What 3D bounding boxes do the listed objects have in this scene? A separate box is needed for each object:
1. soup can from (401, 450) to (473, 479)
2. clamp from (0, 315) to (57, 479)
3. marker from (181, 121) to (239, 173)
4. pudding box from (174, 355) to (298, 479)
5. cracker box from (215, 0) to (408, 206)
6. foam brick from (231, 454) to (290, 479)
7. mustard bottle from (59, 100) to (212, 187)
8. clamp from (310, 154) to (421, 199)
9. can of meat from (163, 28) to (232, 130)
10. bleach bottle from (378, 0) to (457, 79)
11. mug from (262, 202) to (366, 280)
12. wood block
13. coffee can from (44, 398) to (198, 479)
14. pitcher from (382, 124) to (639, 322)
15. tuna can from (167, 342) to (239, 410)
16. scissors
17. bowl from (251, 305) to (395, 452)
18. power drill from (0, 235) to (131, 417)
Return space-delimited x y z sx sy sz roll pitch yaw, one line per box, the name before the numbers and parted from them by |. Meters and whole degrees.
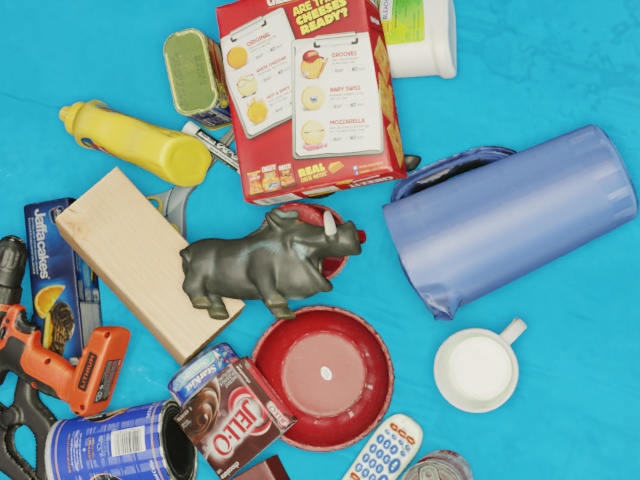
soup can | 0.122 0.257 1.109 0.068 0.102 0.068 -1 86 14
clamp | -0.373 0.208 1.270 0.165 0.036 0.210 -19 82 12
marker | -0.105 -0.095 1.221 0.121 0.020 0.020 35 95 3
pudding box | -0.090 0.190 1.133 0.090 0.039 0.114 51 124 11
cracker box | -0.009 -0.154 1.114 0.164 0.072 0.214 -11 82 18
foam brick | -0.074 0.281 1.182 0.078 0.053 0.051 -31 80 9
mustard bottle | -0.223 -0.118 1.219 0.192 0.096 0.058 23 92 26
clamp | 0.018 -0.107 1.193 0.171 0.039 0.120 -20 69 11
can of meat | -0.133 -0.182 1.211 0.057 0.084 0.102 -15 83 14
bleach bottle | 0.022 -0.217 1.180 0.251 0.068 0.102 -5 65 15
mug | -0.008 0.001 1.168 0.117 0.081 0.093 -3 86 14
wood block | -0.187 0.033 1.181 0.090 0.090 0.206 -43 87 -15
coffee can | -0.221 0.240 1.196 0.140 0.102 0.103 -13 83 13
pitcher | 0.192 -0.031 1.106 0.243 0.145 0.149 -25 93 8
tuna can | -0.127 0.152 1.187 0.086 0.086 0.034 -41 77 8
scissors | -0.149 -0.046 1.241 0.202 0.016 0.096 -33 81 10
bowl | 0.003 0.146 1.147 0.162 0.055 0.162 1 78 -3
power drill | -0.308 0.104 1.189 0.188 0.057 0.184 18 95 17
